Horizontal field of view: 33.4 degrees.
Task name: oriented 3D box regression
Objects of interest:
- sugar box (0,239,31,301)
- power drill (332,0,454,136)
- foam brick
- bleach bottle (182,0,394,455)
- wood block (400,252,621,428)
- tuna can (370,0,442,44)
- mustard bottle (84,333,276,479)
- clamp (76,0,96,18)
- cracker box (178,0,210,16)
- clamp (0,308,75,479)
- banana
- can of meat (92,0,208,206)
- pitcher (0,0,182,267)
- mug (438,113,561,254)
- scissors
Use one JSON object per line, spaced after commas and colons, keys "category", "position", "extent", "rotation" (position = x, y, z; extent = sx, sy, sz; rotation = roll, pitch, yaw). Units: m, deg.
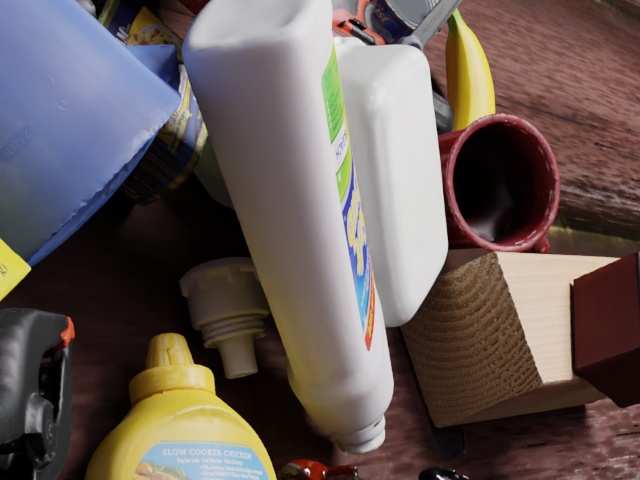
{"category": "sugar box", "position": [-0.187, -0.025, 0.351], "extent": [0.176, 0.048, 0.093], "rotation": [48, 20, -10]}
{"category": "power drill", "position": [0.035, -0.177, 0.774], "extent": [0.184, 0.057, 0.187], "rotation": [27, 61, -30]}
{"category": "foam brick", "position": [0.199, 0.058, 0.683], "extent": [0.053, 0.051, 0.078], "rotation": [38, 42, -27]}
{"category": "bleach bottle", "position": [-0.004, 0.001, 0.555], "extent": [0.102, 0.068, 0.251], "rotation": [-79, 158, -60]}
{"category": "wood block", "position": [0.158, 0.068, 0.750], "extent": [0.205, 0.090, 0.091], "rotation": [3, 63, -48]}
{"category": "tuna can", "position": [0.060, -0.195, 0.868], "extent": [0.086, 0.034, 0.086], "rotation": [28, 46, -34]}
{"category": "mustard bottle", "position": [-0.059, 0.133, 0.481], "extent": [0.096, 0.058, 0.191], "rotation": [11, 57, -38]}
{"category": "clamp", "position": [-0.195, -0.184, 0.536], "extent": [0.209, 0.036, 0.164], "rotation": [17, 42, -28]}
{"category": "cracker box", "position": [-0.071, -0.226, 0.614], "extent": [0.164, 0.072, 0.213], "rotation": [36, 36, -19]}
{"category": "clamp", "position": [-0.125, 0.073, 0.414], "extent": [0.039, 0.120, 0.171], "rotation": [-3, 36, -5]}
{"category": "banana", "position": [0.110, -0.091, 0.842], "extent": [0.069, 0.037, 0.198], "rotation": [25, 57, -36]}
{"category": "can of meat", "position": [-0.105, -0.080, 0.582], "extent": [0.083, 0.058, 0.102], "rotation": [39, 41, -27]}
{"category": "pitcher", "position": [-0.191, -0.087, 0.443], "extent": [0.242, 0.145, 0.149], "rotation": [45, 27, -12]}
{"category": "mug", "position": [0.111, -0.027, 0.738], "extent": [0.117, 0.082, 0.093], "rotation": [43, 70, -18]}
{"category": "scissors", "position": [0.040, -0.128, 0.709], "extent": [0.096, 0.016, 0.202], "rotation": [27, 88, -32]}
